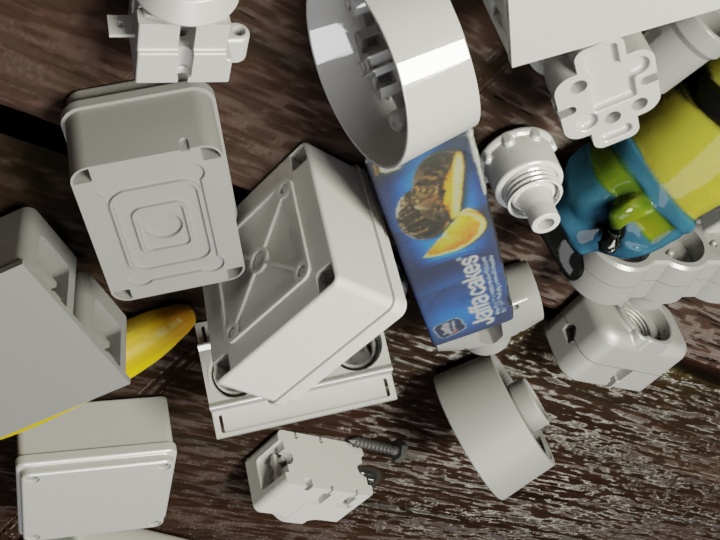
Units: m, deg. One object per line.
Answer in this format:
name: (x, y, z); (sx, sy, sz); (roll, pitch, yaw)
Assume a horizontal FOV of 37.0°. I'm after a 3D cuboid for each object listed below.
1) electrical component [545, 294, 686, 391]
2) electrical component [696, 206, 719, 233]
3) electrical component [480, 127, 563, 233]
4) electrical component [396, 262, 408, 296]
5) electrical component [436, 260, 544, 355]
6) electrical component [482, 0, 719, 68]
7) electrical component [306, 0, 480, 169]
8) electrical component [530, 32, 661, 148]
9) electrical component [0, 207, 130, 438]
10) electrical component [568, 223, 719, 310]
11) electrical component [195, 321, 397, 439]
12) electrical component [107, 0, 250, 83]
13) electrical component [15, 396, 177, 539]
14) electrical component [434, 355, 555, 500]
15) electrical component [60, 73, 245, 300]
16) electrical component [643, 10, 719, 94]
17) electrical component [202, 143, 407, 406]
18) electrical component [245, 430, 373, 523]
electrical component: (0.197, 0.050, 0.816); (0.095, 0.053, 0.059); (12, 135, -33)
electrical component: (0.255, -0.047, 0.714); (0.083, 0.047, 0.076); (-3, 161, -23)
electrical component: (0.100, -0.050, 0.638); (0.048, 0.062, 0.048); (-11, 144, -8)
electrical component: (0.000, 0.000, 0.683); (0.048, 0.048, 0.062); (-22, 137, 7)
electrical component: (0.088, 0.035, 0.762); (0.077, 0.043, 0.079); (-17, 144, 1)
electrical component: (0.130, -0.165, 0.497); (0.150, 0.061, 0.089); (-16, 144, 0)
electrical component: (0.015, -0.101, 0.512); (0.064, 0.099, 0.099); (-22, 144, -3)
electrical component: (0.121, -0.111, 0.569); (0.058, 0.057, 0.078); (-22, 144, 8)
electrical component: (-0.241, 0.047, 0.619); (0.186, 0.060, 0.105); (-23, 132, 9)
electrical component: (0.206, 0.003, 0.757); (0.138, 0.052, 0.073); (0, 141, -20)
electrical component: (-0.044, 0.065, 0.732); (0.121, 0.078, 0.063); (-12, 166, -6)
electrical component: (-0.081, -0.118, 0.493); (0.066, 0.048, 0.055); (-4, 150, -17)
electrical component: (-0.196, 0.146, 0.789); (0.109, 0.056, 0.108); (-3, 142, -18)
electrical component: (0.110, 0.114, 0.826); (0.060, 0.108, 0.108); (-30, 142, 9)
electrical component: (-0.108, -0.043, 0.571); (0.078, 0.057, 0.113); (-12, 144, -6)
electrical component: (0.174, -0.124, 0.589); (0.040, 0.040, 0.046); (15, 139, -36)
electrical component: (-0.037, 0.003, 0.617); (0.056, 0.108, 0.109); (24, 129, -38)
electrical component: (-0.045, 0.173, 0.888); (0.089, 0.050, 0.056); (18, 132, -37)
